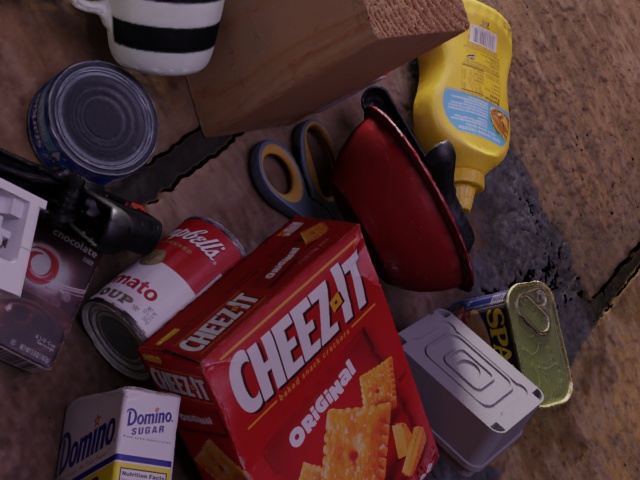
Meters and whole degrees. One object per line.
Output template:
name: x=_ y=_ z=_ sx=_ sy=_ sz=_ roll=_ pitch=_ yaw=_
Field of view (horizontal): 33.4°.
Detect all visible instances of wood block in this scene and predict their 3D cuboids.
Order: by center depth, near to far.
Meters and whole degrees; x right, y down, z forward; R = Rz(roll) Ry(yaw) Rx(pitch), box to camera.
wood block: x=-0.006 y=-0.150 z=0.759 sx=0.090 sy=0.207 sz=0.090 roll=-16 pitch=87 yaw=-39

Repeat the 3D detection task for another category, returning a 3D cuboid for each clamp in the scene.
clamp: x=-0.145 y=-0.019 z=0.645 sx=0.036 sy=0.165 sz=0.209 roll=-64 pitch=158 yaw=-1
clamp: x=0.092 y=-0.038 z=0.859 sx=0.039 sy=0.120 sz=0.171 roll=-31 pitch=122 yaw=-1

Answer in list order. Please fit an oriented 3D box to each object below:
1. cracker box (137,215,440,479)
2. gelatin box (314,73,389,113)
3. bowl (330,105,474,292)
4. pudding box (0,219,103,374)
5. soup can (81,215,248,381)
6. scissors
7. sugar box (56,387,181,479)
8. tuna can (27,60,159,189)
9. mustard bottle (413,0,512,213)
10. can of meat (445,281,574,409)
cracker box: x=-0.009 y=0.116 z=0.732 sx=0.164 sy=0.072 sz=0.213 roll=-41 pitch=123 yaw=-37
gelatin box: x=0.006 y=-0.147 z=0.842 sx=0.030 sy=0.089 sz=0.073 roll=-17 pitch=87 yaw=-39
bowl: x=0.053 y=-0.019 z=0.812 sx=0.055 sy=0.162 sz=0.162 roll=-29 pitch=97 yaw=-5
pudding box: x=-0.205 y=0.021 z=0.669 sx=0.113 sy=0.039 sz=0.090 roll=33 pitch=59 yaw=-26
soup can: x=-0.103 y=0.039 z=0.723 sx=0.102 sy=0.069 sz=0.068 roll=-43 pitch=104 yaw=-36
scissors: x=-0.006 y=0.001 z=0.839 sx=0.096 sy=0.016 sz=0.202 roll=0 pitch=77 yaw=-39
sugar box: x=-0.132 y=0.182 z=0.646 sx=0.048 sy=0.094 sz=0.176 roll=13 pitch=69 yaw=-33
tuna can: x=-0.155 y=-0.080 z=0.738 sx=0.086 sy=0.034 sz=0.086 roll=11 pitch=71 yaw=-35
mustard bottle: x=0.126 y=-0.115 z=0.944 sx=0.096 sy=0.058 sz=0.191 roll=16 pitch=68 yaw=-35
can of meat: x=0.154 y=0.092 z=0.891 sx=0.057 sy=0.084 sz=0.102 roll=-6 pitch=82 yaw=-38
